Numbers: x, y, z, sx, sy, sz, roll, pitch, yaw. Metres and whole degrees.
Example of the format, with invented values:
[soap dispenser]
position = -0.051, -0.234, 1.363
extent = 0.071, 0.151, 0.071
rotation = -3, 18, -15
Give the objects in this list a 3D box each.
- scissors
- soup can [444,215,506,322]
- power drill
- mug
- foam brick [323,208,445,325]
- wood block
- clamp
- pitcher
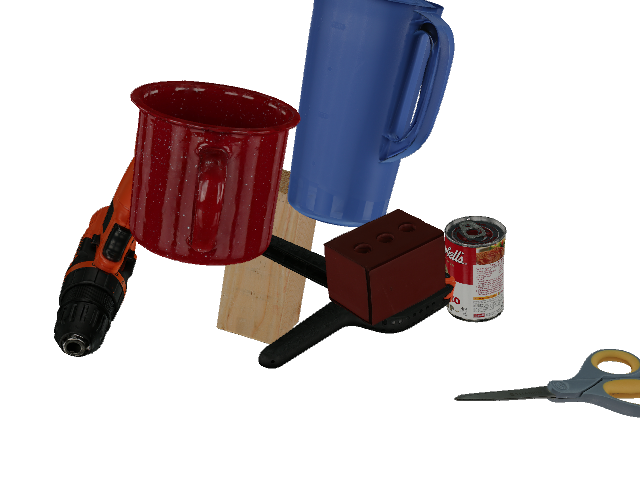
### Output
[scissors]
position = 0.211, 0.120, 0.931
extent = 0.201, 0.016, 0.096
rotation = 6, 28, -4
[soup can]
position = 0.175, 0.032, 1.204
extent = 0.068, 0.102, 0.068
rotation = -4, 29, 2
[power drill]
position = -0.158, -0.016, 0.870
extent = 0.057, 0.188, 0.184
rotation = 25, 30, -17
[mug]
position = -0.061, -0.033, 0.585
extent = 0.093, 0.081, 0.117
rotation = 6, 22, -11
[foam brick]
position = 0.050, 0.019, 0.805
extent = 0.078, 0.051, 0.053
rotation = -25, 36, -31
[wood block]
position = -0.067, 0.018, 1.389
extent = 0.090, 0.206, 0.090
rotation = 15, 22, 13
[clamp]
position = 0.029, 0.060, 1.054
extent = 0.210, 0.164, 0.036
rotation = 3, -41, -2
[pitcher]
position = 0.045, -0.139, 1.103
extent = 0.145, 0.243, 0.149
rotation = 11, 17, -2
